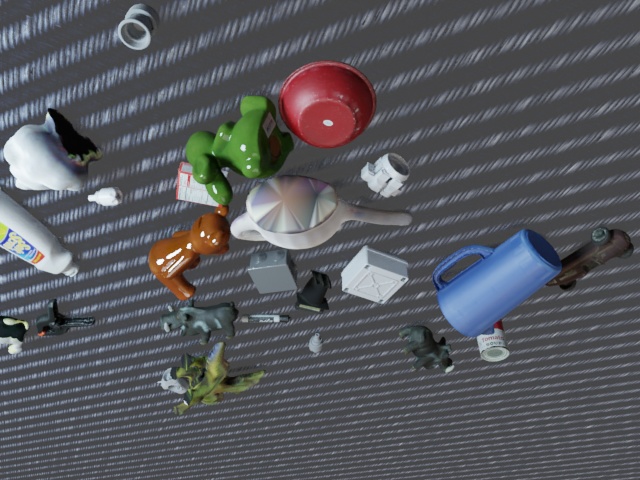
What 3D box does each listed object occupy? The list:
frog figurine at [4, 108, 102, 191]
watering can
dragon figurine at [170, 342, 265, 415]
[{"bbox_3d":[-0.472,-0.125,0.877,0.158,0.125,0.136,-32,148,16],"label":"frog figurine"},{"bbox_3d":[0.003,-0.047,0.936,0.347,0.105,0.222,-7,166,2],"label":"watering can"},{"bbox_3d":[-0.263,0.372,1.414,0.242,0.124,0.403,5,144,-40],"label":"dragon figurine"}]
